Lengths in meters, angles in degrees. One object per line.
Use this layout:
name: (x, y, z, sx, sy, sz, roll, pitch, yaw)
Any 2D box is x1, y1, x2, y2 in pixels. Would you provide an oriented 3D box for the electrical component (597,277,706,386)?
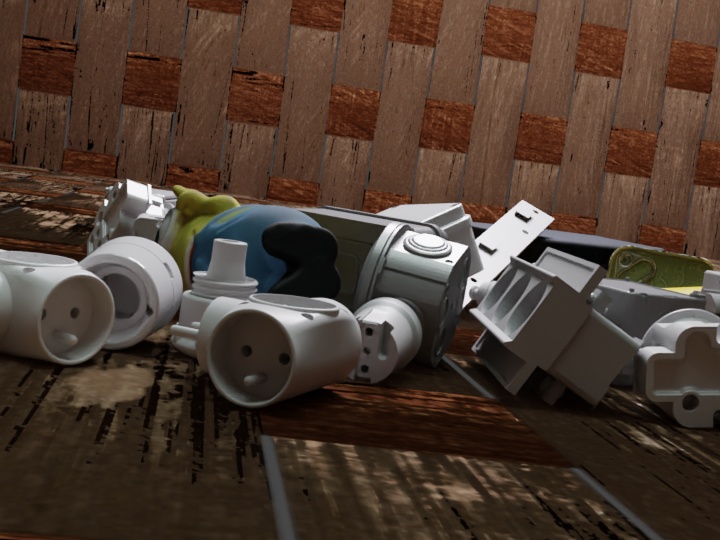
electrical component: (0.165, 0.037, 0.695, 0.062, 0.061, 0.096, 5, 6, -25)

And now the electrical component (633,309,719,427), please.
electrical component: (0.185, 0.052, 0.584, 0.078, 0.058, 0.057, 0, 6, -3)

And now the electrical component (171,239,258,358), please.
electrical component: (-0.071, 0.015, 0.560, 0.048, 0.062, 0.048, 8, 5, -1)

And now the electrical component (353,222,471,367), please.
electrical component: (0.030, 0.015, 0.633, 0.051, 0.080, 0.080, 15, 7, 16)

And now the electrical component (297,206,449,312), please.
electrical component: (0.000, 0.000, 0.752, 0.113, 0.078, 0.057, 12, 9, 35)

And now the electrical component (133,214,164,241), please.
electrical component: (-0.132, -0.014, 0.840, 0.089, 0.050, 0.056, 7, 6, -10)

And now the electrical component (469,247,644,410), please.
electrical component: (0.108, 0.033, 0.606, 0.063, 0.078, 0.121, 36, 3, -5)

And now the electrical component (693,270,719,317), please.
electrical component: (0.292, 0.035, 0.880, 0.077, 0.065, 0.047, 6, 6, -24)

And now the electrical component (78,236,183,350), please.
electrical component: (-0.125, 0.013, 0.562, 0.055, 0.055, 0.047, 8, 9, 1)

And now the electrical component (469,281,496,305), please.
electrical component: (0.122, 0.025, 0.869, 0.078, 0.040, 0.040, 13, 7, 43)

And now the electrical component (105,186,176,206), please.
electrical component: (-0.198, -0.044, 0.999, 0.061, 0.061, 0.096, 8, 5, 1)

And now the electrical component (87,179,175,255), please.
electrical component: (-0.182, -0.033, 0.888, 0.057, 0.078, 0.058, 19, 39, -30)

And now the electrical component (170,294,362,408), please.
electrical component: (-0.049, 0.033, 0.502, 0.079, 0.044, 0.077, 10, 5, 21)

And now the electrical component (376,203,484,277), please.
electrical component: (0.038, -0.016, 0.891, 0.078, 0.057, 0.113, -24, 13, -26)

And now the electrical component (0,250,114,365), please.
electrical component: (-0.171, 0.016, 0.503, 0.077, 0.044, 0.079, 12, 8, 37)

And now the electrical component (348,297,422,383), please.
electrical component: (0.009, 0.038, 0.574, 0.040, 0.040, 0.046, 9, 12, 14)
